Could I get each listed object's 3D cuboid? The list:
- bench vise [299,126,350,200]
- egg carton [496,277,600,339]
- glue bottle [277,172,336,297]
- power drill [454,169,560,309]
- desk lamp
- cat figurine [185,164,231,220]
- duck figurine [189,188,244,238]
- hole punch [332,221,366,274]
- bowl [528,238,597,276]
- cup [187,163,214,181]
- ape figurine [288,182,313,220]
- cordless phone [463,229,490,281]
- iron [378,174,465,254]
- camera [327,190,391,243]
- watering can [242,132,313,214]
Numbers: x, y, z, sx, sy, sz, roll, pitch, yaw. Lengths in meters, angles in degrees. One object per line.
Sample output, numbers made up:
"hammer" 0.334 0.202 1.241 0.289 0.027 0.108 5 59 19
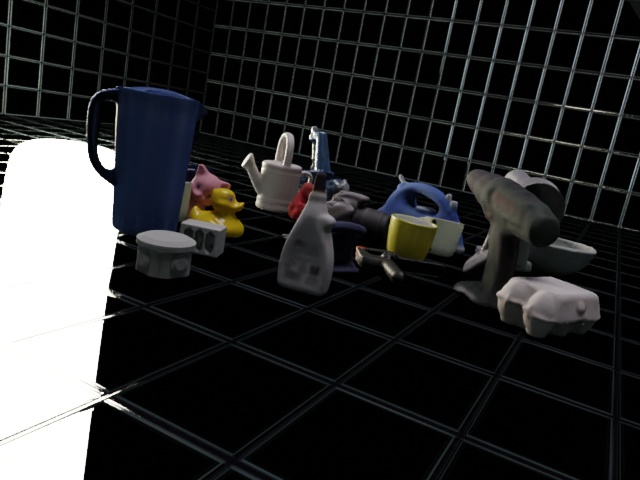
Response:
"bench vise" 0.011 -0.179 1.497 0.206 0.220 0.122 18 14 30
"egg carton" 0.343 0.100 0.859 0.151 0.069 0.107 2 15 -35
"glue bottle" -0.011 -0.011 0.814 0.078 0.173 0.037 14 13 17
"power drill" 0.292 -0.001 0.949 0.076 0.208 0.229 6 13 -21
"desk lamp" 0.424 -0.042 1.237 0.118 0.213 0.203 10 12 -3
"cat figurine" -0.244 -0.094 1.125 0.127 0.118 0.067 15 13 20
"duck figurine" -0.189 -0.055 1.071 0.104 0.086 0.077 10 12 -3
"hole punch" 0.009 0.003 0.961 0.109 0.091 0.100 3 14 -31
"bowl" 0.528 0.037 1.296 0.167 0.075 0.167 10 12 -2
"cup" -0.285 -0.117 1.250 0.091 0.095 0.118 19 15 34
"ape figurine" -0.034 -0.090 1.352 0.075 0.092 0.078 19 14 33
"cordless phone" 0.335 -0.010 1.084 0.094 0.185 0.148 13 12 13
"iron" 0.262 -0.069 1.396 0.119 0.141 0.257 0 16 -41
"camera" 0.081 -0.047 1.232 0.136 0.101 0.143 15 13 21
"watering can" -0.103 -0.171 1.421 0.173 0.194 0.100 1 16 -39
